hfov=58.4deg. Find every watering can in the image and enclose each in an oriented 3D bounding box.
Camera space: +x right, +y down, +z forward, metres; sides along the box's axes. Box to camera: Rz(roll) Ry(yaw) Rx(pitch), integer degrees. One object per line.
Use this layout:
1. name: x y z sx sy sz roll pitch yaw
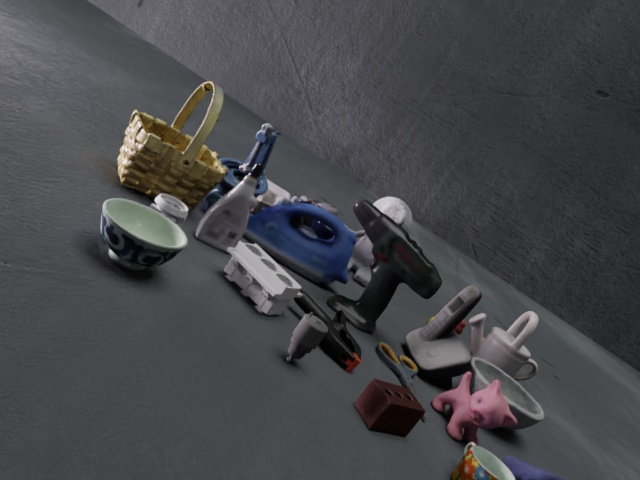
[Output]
1. watering can: 0.404 0.232 1.257 0.173 0.194 0.101 30 14 -16

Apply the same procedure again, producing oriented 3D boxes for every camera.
1. camera: -0.022 -0.057 1.459 0.143 0.100 0.137 39 14 20

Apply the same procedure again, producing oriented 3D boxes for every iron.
1. iron: -0.033 -0.017 1.203 0.259 0.141 0.118 30 14 -16

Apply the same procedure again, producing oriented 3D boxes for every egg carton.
1. egg carton: -0.128 -0.100 1.425 0.107 0.069 0.150 31 14 -11

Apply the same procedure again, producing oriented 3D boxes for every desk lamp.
1. desk lamp: 0.149 -0.009 1.453 0.118 0.213 0.203 35 13 2

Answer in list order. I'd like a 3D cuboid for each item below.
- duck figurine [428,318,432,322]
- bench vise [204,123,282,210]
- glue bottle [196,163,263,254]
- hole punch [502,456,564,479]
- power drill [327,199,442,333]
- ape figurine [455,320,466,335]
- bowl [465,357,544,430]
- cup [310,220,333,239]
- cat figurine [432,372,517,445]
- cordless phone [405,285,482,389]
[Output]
1. duck figurine: 0.320 0.198 1.410 0.078 0.086 0.104 31 13 -11
2. bench vise: -0.156 -0.158 1.235 0.122 0.219 0.207 31 13 -11
3. glue bottle: -0.149 -0.063 1.020 0.078 0.173 0.037 29 14 -22
4. hole punch: 0.318 0.359 0.833 0.109 0.091 0.101 30 14 -16
5. power drill: 0.110 0.063 1.118 0.229 0.208 0.076 37 13 11
6. ape figurine: 0.295 0.209 1.300 0.076 0.092 0.078 41 15 26
7. bowl: 0.337 0.307 1.097 0.167 0.074 0.167 32 13 -8
8. cup: 0.012 0.005 1.337 0.091 0.095 0.118 42 15 31
9. cat figurine: 0.259 0.271 0.941 0.067 0.117 0.127 28 15 -25
10. cordless phone: 0.258 0.179 1.115 0.094 0.185 0.147 29 14 -20
